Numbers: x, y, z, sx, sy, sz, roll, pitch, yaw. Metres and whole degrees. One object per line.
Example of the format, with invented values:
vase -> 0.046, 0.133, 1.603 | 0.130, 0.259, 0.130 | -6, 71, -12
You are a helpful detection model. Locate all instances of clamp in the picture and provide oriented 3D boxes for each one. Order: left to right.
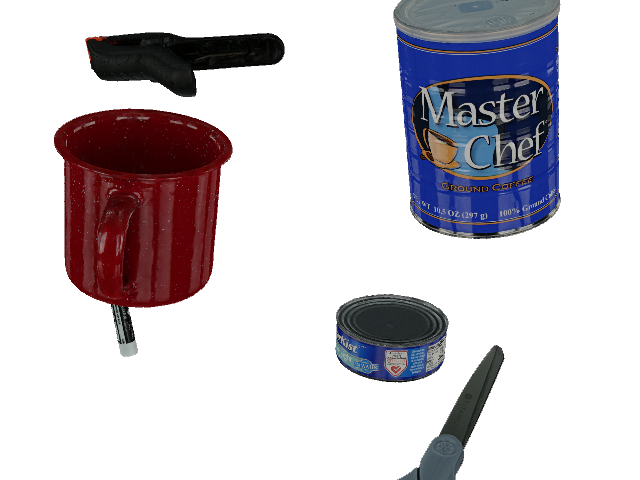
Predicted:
clamp -> -0.116, -0.149, 0.859 | 0.172, 0.039, 0.120 | 19, 27, 41

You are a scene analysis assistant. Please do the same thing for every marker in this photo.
marker -> -0.215, 0.065, 1.138 | 0.020, 0.121, 0.020 | -8, 18, 2

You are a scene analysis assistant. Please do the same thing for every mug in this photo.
mug -> -0.097, -0.011, 0.568 | 0.093, 0.081, 0.117 | 7, 27, -1

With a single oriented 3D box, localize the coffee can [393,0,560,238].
coffee can -> 0.104, -0.087, 0.696 | 0.103, 0.140, 0.103 | -6, 30, 3

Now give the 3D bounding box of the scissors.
scissors -> 0.078, 0.127, 0.565 | 0.096, 0.016, 0.201 | 25, 44, 33

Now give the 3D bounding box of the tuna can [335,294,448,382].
tuna can -> 0.054, 0.074, 0.819 | 0.086, 0.034, 0.086 | 2, 22, -1
